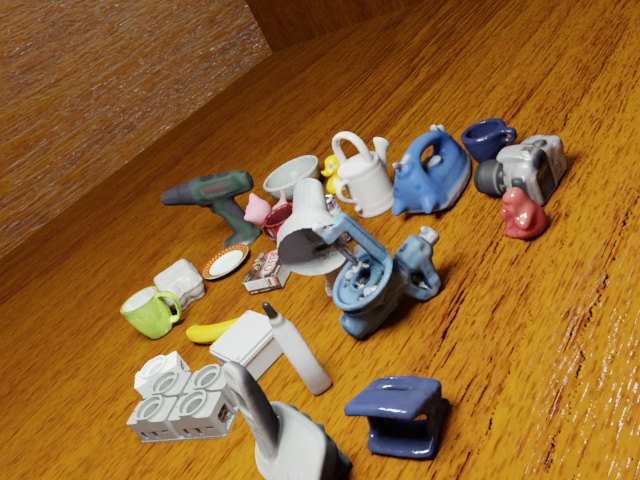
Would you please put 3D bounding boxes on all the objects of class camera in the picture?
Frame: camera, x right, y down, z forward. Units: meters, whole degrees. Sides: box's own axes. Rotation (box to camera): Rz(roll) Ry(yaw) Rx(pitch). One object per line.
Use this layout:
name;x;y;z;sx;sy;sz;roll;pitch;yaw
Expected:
camera;0.361;-0.134;1.058;0.136;0.101;0.143;5;43;48

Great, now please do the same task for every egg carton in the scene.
egg carton;-0.335;0.107;1.363;0.107;0.069;0.150;-36;28;-12

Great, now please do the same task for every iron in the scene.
iron;0.231;-0.162;1.189;0.118;0.142;0.259;-2;38;43

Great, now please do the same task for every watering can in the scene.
watering can;0.092;-0.158;1.260;0.100;0.194;0.173;-10;33;34

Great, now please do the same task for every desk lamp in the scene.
desk lamp;0.010;0.004;1.041;0.117;0.214;0.203;-21;28;16

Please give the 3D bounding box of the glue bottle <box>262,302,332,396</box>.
glue bottle;-0.043;0.157;0.874;0.037;0.173;0.078;-34;27;-9

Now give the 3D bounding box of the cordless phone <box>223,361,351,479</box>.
cordless phone;-0.056;0.241;0.729;0.094;0.185;0.147;-44;30;-26

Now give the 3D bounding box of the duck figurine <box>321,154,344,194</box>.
duck figurine;0.048;-0.179;1.459;0.105;0.086;0.077;-38;28;-16

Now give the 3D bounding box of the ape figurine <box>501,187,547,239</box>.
ape figurine;0.330;-0.047;0.949;0.076;0.092;0.078;-19;29;21

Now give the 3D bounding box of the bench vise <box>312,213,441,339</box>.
bench vise;0.085;0.026;0.923;0.208;0.220;0.121;-43;30;-23

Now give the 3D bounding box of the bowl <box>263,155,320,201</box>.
bowl;-0.065;-0.154;1.540;0.167;0.075;0.167;-23;28;13

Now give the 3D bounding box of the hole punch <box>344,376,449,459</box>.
hole punch;0.097;0.211;0.734;0.108;0.091;0.101;-9;34;35

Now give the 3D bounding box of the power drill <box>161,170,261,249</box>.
power drill;-0.253;-0.074;1.439;0.229;0.209;0.075;-24;28;11

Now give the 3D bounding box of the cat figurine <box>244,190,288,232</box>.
cat figurine;-0.127;-0.072;1.411;0.128;0.118;0.067;-36;28;-12

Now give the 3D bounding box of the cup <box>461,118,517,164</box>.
cup;0.355;-0.188;1.163;0.117;0.095;0.092;6;43;49
